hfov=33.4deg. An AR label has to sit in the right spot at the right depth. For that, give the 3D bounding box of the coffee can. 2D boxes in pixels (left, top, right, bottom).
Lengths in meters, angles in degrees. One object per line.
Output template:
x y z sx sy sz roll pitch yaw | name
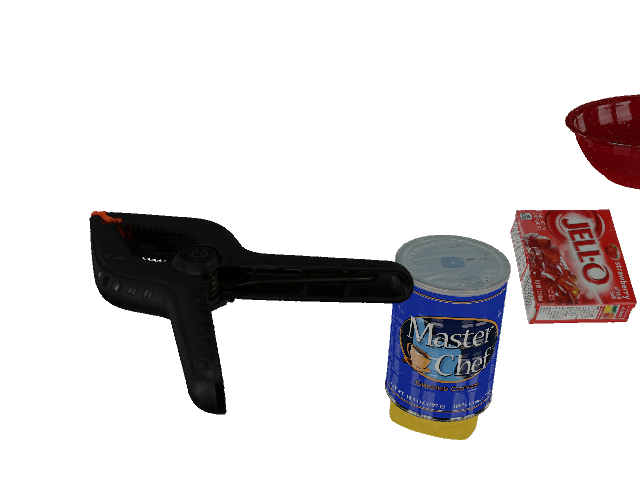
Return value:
0.115 0.080 0.981 0.103 0.140 0.103 2 28 -1 | coffee can

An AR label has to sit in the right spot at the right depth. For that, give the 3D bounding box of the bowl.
0.306 -0.087 0.975 0.162 0.055 0.162 -4 23 2 | bowl

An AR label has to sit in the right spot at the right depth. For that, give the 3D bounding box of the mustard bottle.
0.135 0.117 1.172 0.096 0.192 0.058 12 14 22 | mustard bottle

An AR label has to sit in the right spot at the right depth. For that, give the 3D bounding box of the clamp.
-0.060 0.022 0.641 0.164 0.036 0.210 -21 34 -36 | clamp

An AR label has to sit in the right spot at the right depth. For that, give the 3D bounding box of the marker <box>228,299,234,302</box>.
-0.123 0.035 0.893 0.121 0.020 0.020 7 2 18 | marker

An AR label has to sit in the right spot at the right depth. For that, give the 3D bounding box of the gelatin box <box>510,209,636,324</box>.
0.184 0.017 0.783 0.073 0.089 0.030 0 -38 -3 | gelatin box
